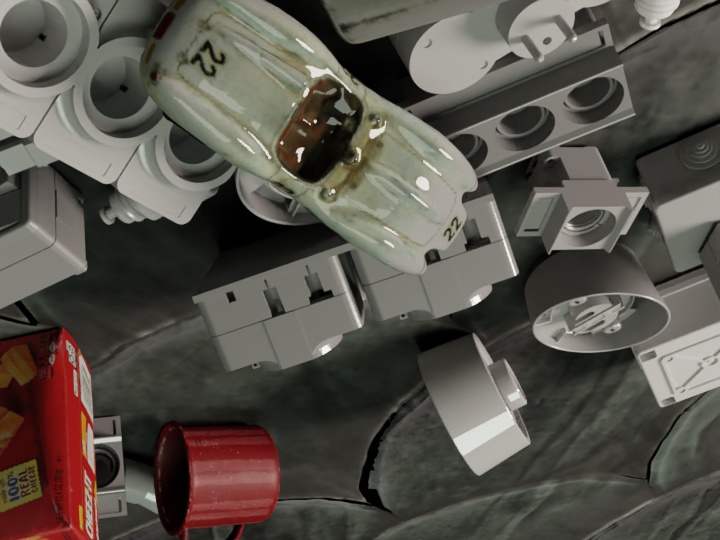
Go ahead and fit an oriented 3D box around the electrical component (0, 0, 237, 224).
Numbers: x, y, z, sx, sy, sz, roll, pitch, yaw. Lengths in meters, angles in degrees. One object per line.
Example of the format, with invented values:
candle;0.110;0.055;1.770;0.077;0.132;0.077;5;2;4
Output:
electrical component;-0.127;-0.096;0.534;0.150;0.062;0.089;31;93;-43

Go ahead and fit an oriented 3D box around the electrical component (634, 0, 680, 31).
electrical component;0.166;-0.165;0.586;0.040;0.040;0.078;-9;143;-6

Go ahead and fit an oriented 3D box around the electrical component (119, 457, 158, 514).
electrical component;-0.186;0.185;0.927;0.065;0.044;0.044;26;128;-34

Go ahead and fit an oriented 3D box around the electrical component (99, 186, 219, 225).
electrical component;-0.121;-0.049;0.644;0.078;0.040;0.040;-26;141;16

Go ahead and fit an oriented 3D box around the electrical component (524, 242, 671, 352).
electrical component;0.176;0.026;0.815;0.099;0.064;0.099;-9;143;-7

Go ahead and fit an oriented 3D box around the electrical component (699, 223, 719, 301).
electrical component;0.283;0.005;0.753;0.083;0.047;0.075;-5;145;-11

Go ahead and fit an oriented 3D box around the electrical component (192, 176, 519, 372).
electrical component;0.000;0.000;0.680;0.186;0.105;0.060;-19;103;7

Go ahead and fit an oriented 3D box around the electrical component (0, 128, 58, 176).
electrical component;-0.193;-0.078;0.581;0.055;0.048;0.066;-22;143;-2

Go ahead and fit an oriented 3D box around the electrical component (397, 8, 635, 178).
electrical component;0.088;-0.102;0.625;0.121;0.063;0.078;-21;142;10

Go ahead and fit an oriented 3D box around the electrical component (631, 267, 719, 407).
electrical component;0.280;0.053;0.890;0.109;0.056;0.108;-23;142;12

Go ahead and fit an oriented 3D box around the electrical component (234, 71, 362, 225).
electrical component;-0.027;-0.070;0.623;0.099;0.064;0.099;-11;132;-12

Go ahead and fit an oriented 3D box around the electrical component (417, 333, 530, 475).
electrical component;0.097;0.101;0.857;0.060;0.108;0.108;-28;141;8

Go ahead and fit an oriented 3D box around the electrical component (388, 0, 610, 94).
electrical component;0.086;-0.135;0.556;0.138;0.073;0.052;-31;142;9

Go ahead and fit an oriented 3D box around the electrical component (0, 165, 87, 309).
electrical component;-0.218;-0.020;0.634;0.096;0.061;0.061;-24;142;13

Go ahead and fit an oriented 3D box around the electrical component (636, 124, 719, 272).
electrical component;0.246;-0.054;0.747;0.100;0.048;0.099;-23;142;12

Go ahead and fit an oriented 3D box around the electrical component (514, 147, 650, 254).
electrical component;0.142;-0.048;0.711;0.081;0.063;0.042;-1;140;-16

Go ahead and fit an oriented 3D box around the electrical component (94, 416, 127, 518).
electrical component;-0.250;0.164;0.857;0.121;0.078;0.063;-5;164;-12
